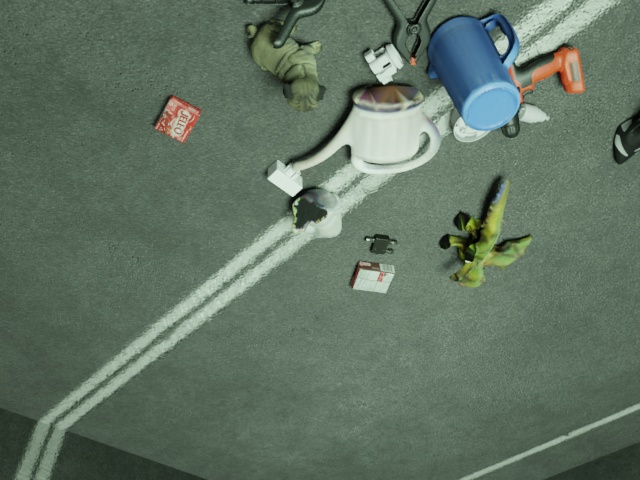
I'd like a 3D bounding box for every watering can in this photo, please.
[{"bbox_3d":[0.105,-0.242,1.170,0.348,0.106,0.219,-3,130,-1],"label":"watering can"}]

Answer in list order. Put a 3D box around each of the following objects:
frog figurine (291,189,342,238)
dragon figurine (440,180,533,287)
[{"bbox_3d":[0.004,-0.067,1.339,0.136,0.124,0.159,-47,155,21],"label":"frog figurine"},{"bbox_3d":[0.485,0.004,1.434,0.243,0.125,0.401,3,135,-29],"label":"dragon figurine"}]
